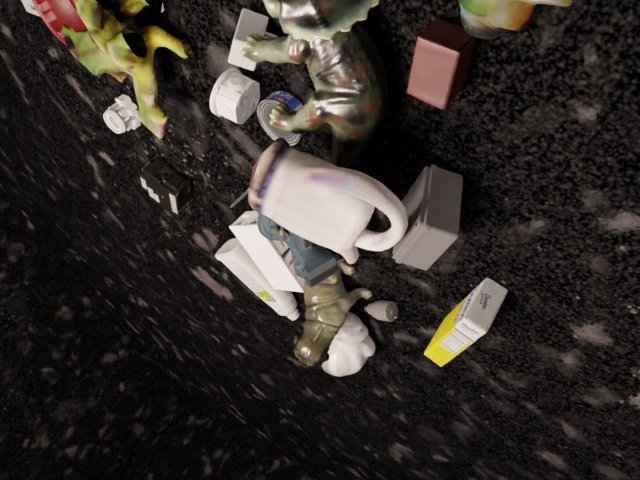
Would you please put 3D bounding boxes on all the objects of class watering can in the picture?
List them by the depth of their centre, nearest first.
[{"bbox_3d":[0.002,-0.038,0.754,0.224,0.105,0.343,27,164,-1],"label":"watering can"}]

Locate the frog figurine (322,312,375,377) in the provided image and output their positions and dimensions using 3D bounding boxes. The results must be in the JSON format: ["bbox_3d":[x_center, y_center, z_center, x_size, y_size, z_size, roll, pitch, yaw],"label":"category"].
[{"bbox_3d":[0.064,0.232,1.153,0.137,0.125,0.156,14,144,-19],"label":"frog figurine"}]

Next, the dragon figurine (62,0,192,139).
[{"bbox_3d":[-0.373,-0.354,0.866,0.241,0.125,0.404,-11,122,43],"label":"dragon figurine"}]
